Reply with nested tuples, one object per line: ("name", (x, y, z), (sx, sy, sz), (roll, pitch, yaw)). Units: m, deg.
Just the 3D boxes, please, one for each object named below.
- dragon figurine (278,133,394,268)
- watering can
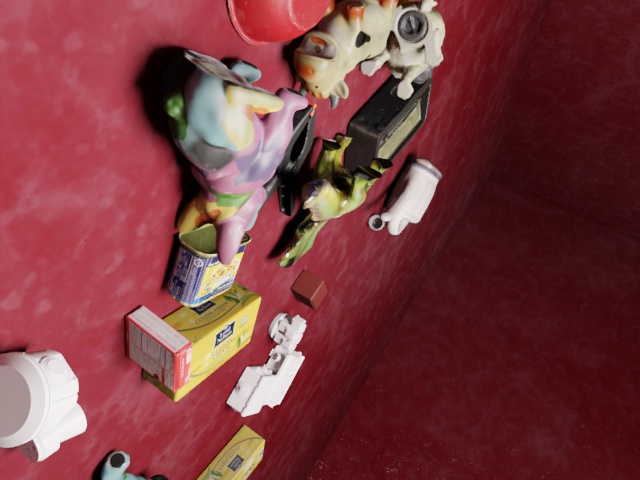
("dragon figurine", (0.003, -0.044, 0.864), (0.238, 0.123, 0.416), (-62, 170, 28))
("watering can", (0.237, -0.118, 1.370), (0.224, 0.104, 0.346), (-64, 165, 3))
